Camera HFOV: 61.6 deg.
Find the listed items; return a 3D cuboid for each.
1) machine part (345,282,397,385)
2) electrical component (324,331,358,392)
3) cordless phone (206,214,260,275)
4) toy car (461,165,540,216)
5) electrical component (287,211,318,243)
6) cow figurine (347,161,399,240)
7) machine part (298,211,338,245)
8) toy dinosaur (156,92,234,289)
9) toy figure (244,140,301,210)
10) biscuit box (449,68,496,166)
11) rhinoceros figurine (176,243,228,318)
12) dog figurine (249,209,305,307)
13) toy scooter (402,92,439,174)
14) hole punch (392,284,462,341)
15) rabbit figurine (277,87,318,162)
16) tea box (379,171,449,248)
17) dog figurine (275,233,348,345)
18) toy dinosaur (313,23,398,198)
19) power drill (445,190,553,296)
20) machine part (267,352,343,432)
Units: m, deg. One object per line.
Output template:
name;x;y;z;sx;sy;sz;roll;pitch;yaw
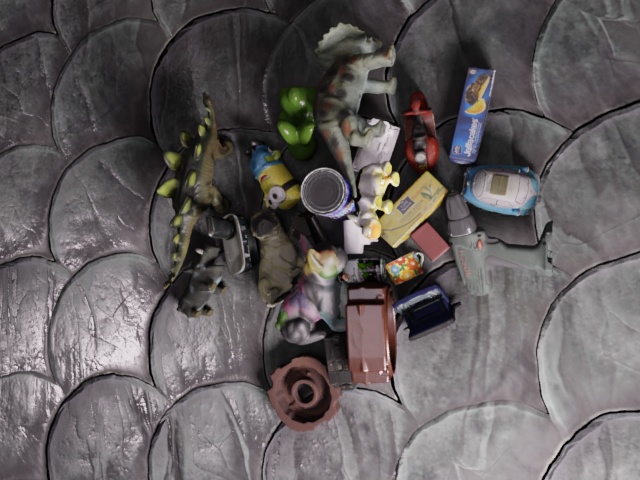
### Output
machine part;0.114;0.193;1.145;0.087;0.201;0.201;-2;88;13
electrical component;0.056;0.267;1.203;0.058;0.115;0.134;-8;92;18
cordless phone;-0.212;0.009;1.248;0.089;0.184;0.146;-10;86;11
toy car;0.382;-0.112;1.131;0.162;0.103;0.109;13;91;13
electrical component;-0.039;-0.039;1.284;0.063;0.021;0.094;30;100;14
cow figurine;0.102;-0.082;1.145;0.098;0.068;0.167;5;70;40
machine part;-0.003;-0.004;1.233;0.084;0.039;0.138;-21;97;55
toy dinosaur;-0.301;-0.121;1.269;0.105;0.198;0.471;4;88;18
toy figure;-0.109;-0.155;1.277;0.089;0.082;0.180;-23;74;-17
biscuit box;0.331;-0.266;1.168;0.059;0.063;0.202;12;91;16
rhinoceros figurine;-0.291;0.102;1.330;0.112;0.073;0.190;27;98;25
dog figurine;-0.120;0.042;1.271;0.172;0.121;0.191;-46;67;14
toy scooter;0.216;-0.237;1.162;0.075;0.135;0.183;-5;89;14
hole punch;0.224;0.146;1.159;0.142;0.116;0.092;-30;88;14
rabbit figurine;-0.036;-0.264;1.238;0.121;0.159;0.170;0;104;6
tea box;0.202;-0.064;1.181;0.068;0.098;0.169;45;98;11
dog figurine;-0.024;0.098;1.139;0.192;0.109;0.219;-18;119;-3
toy dinosaur;0.053;-0.301;1.156;0.192;0.131;0.404;14;76;23
power drill;0.370;0.004;1.105;0.207;0.086;0.231;-4;108;19
machine part;-0.033;0.354;1.257;0.180;0.056;0.179;0;90;15
